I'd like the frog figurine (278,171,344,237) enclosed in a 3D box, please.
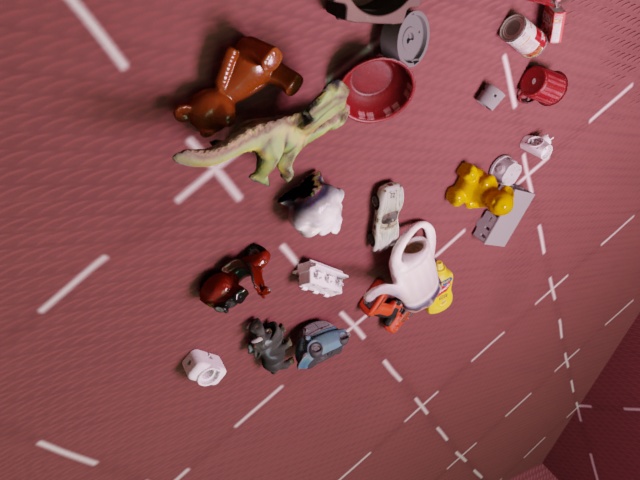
[{"bbox_3d":[0.003,-0.058,1.146,0.139,0.123,0.157,-51,126,-20],"label":"frog figurine"}]

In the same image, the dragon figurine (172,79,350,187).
[{"bbox_3d":[-0.058,-0.206,0.906,0.240,0.122,0.414,-39,175,22],"label":"dragon figurine"}]

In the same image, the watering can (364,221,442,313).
[{"bbox_3d":[0.228,0.102,1.365,0.354,0.104,0.220,-47,128,-35],"label":"watering can"}]
